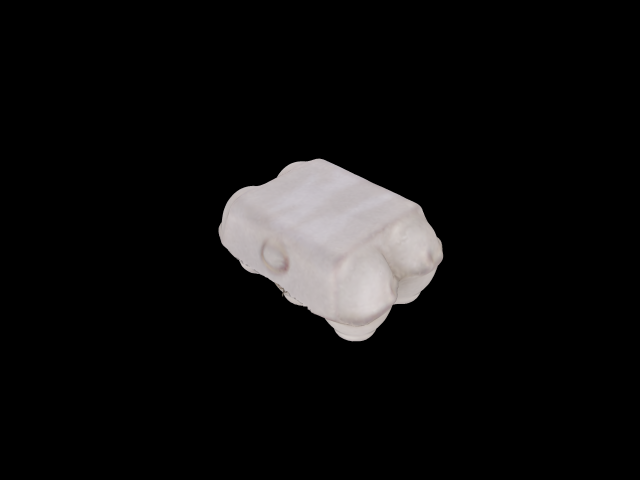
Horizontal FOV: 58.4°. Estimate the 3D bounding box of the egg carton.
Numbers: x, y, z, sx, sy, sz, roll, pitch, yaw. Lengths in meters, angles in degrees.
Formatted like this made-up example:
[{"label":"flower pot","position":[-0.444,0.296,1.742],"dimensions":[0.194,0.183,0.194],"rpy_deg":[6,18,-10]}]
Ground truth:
[{"label":"egg carton","position":[0.004,0.001,0.400],"dimensions":[0.149,0.069,0.107],"rpy_deg":[30,46,33]}]
